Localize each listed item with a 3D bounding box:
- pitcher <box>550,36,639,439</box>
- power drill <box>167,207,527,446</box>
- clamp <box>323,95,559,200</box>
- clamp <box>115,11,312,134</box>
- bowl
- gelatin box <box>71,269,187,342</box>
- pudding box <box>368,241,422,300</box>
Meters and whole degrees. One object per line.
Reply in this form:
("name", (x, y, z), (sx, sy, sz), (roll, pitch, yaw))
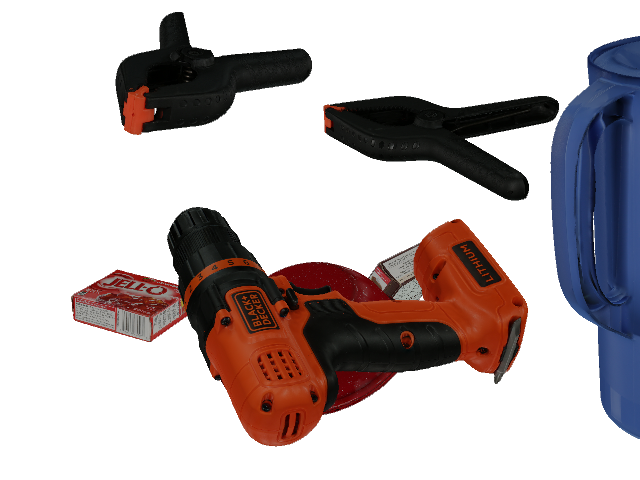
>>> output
("pitcher", (0.218, 0.003, 0.641), (0.149, 0.243, 0.144), (2, 22, 16))
("power drill", (0.013, 0.034, 0.639), (0.187, 0.057, 0.184), (-8, 42, -21))
("clamp", (0.107, -0.100, 0.956), (0.210, 0.036, 0.164), (14, 36, 23))
("clamp", (-0.095, -0.119, 0.738), (0.120, 0.039, 0.171), (19, 28, 24))
("bowl", (-0.010, 0.066, 0.856), (0.162, 0.055, 0.162), (-11, 34, 7))
("gelatin box", (-0.176, 0.059, 1.000), (0.089, 0.030, 0.073), (13, 23, 22))
("pudding box", (0.086, 0.049, 1.184), (0.039, 0.090, 0.113), (44, 38, 16))
